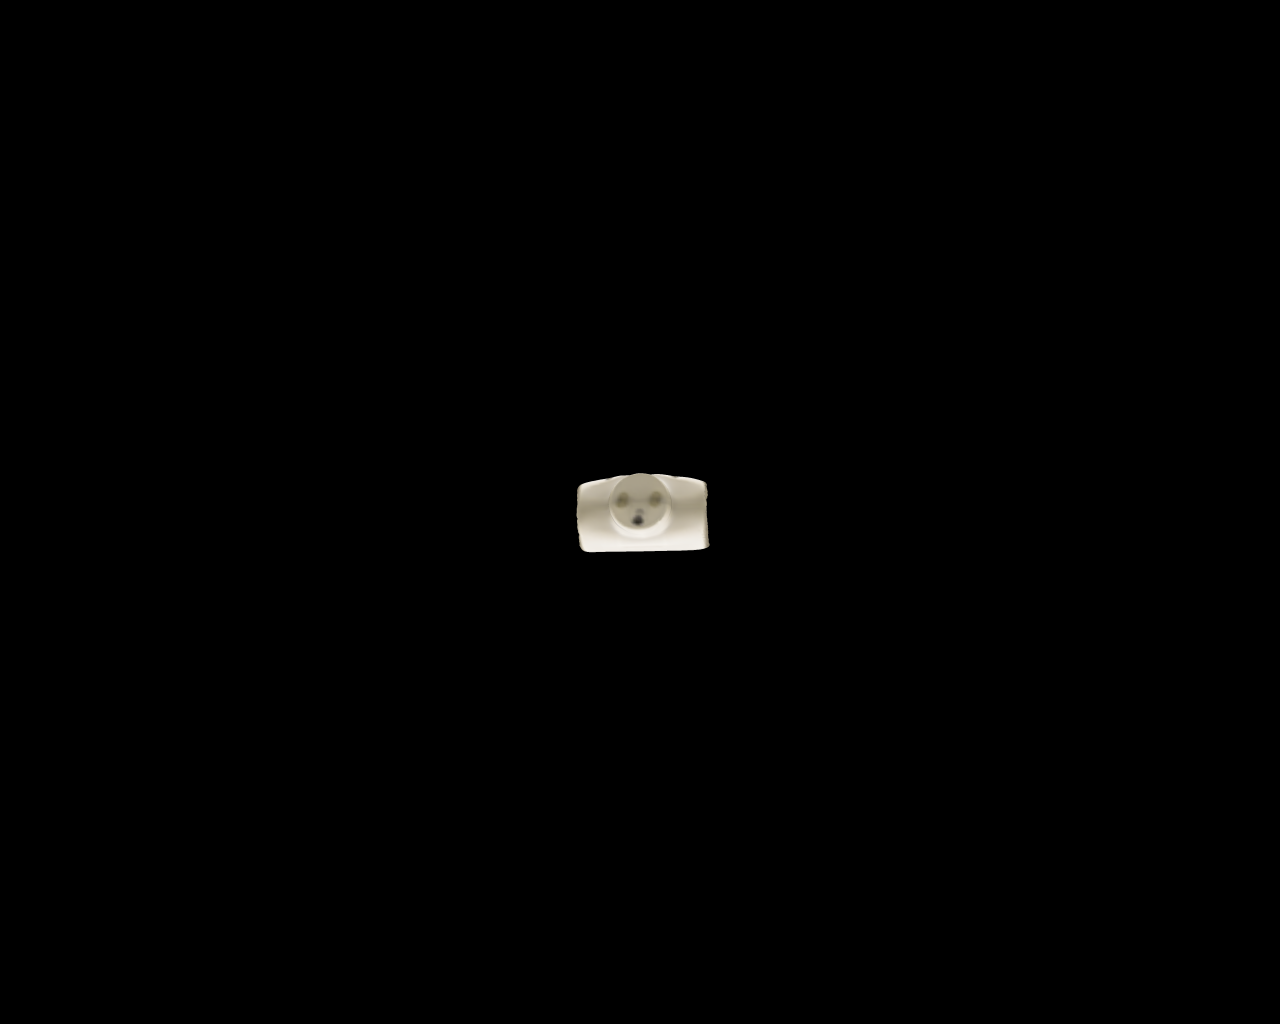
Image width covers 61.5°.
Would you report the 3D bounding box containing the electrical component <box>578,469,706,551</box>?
[{"bbox_3d":[0.001,-0.003,0.650,0.077,0.043,0.079,-1,-15,5],"label":"electrical component"}]
